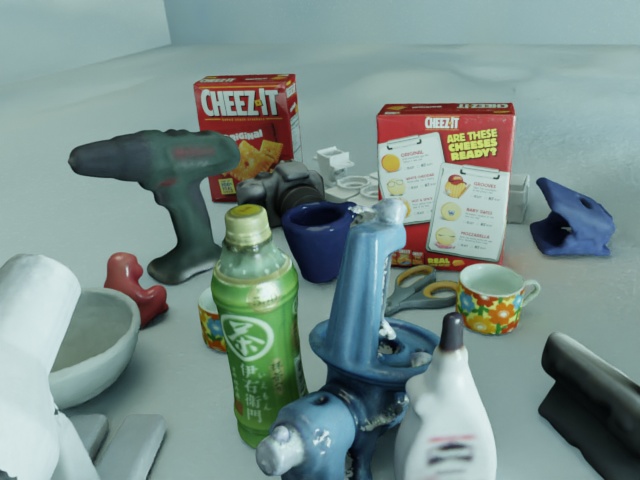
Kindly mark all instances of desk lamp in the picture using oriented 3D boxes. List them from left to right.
[{"bbox_3d":[-0.210,0.132,0.409,0.118,0.214,0.203,-2,27,5],"label":"desk lamp"}]

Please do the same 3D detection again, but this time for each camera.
[{"bbox_3d":[-0.048,-0.060,0.889,0.143,0.101,0.136,-13,28,-17],"label":"camera"}]

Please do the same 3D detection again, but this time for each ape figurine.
[{"bbox_3d":[-0.231,0.057,0.695,0.077,0.092,0.076,16,33,35],"label":"ape figurine"}]

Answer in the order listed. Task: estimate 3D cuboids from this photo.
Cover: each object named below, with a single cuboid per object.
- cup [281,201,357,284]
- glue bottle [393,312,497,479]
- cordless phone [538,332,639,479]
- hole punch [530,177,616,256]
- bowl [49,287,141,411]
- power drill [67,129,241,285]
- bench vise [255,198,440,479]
[{"bbox_3d":[0.007,0.003,0.763,0.118,0.095,0.091,-26,34,-36],"label":"cup"},{"bbox_3d":[0.093,0.126,0.420,0.078,0.173,0.037,-7,27,-5],"label":"glue bottle"},{"bbox_3d":[0.249,0.091,0.452,0.094,0.185,0.147,-15,29,-20],"label":"cordless phone"},{"bbox_3d":[0.350,-0.037,0.794,0.101,0.091,0.108,-1,27,8],"label":"hole punch"},{"bbox_3d":[-0.264,0.121,0.591,0.167,0.075,0.167,-3,27,2],"label":"bowl"},{"bbox_3d":[-0.204,-0.052,0.776,0.075,0.209,0.230,21,36,40],"label":"power drill"},{"bbox_3d":[0.037,0.090,0.447,0.121,0.220,0.208,6,29,19],"label":"bench vise"}]
